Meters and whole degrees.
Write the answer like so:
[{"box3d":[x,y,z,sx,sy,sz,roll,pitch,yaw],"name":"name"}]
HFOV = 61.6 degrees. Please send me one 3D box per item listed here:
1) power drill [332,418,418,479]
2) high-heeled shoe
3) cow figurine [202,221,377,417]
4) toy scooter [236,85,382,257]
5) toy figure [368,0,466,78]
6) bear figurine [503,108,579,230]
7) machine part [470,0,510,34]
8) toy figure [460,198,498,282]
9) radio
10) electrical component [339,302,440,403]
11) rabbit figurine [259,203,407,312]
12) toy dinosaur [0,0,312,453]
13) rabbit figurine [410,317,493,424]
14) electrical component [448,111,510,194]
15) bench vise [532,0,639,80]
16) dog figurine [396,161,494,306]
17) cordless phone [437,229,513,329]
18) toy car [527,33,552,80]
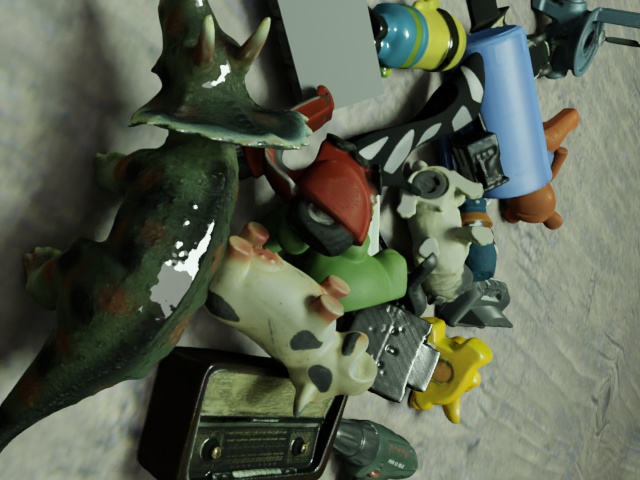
[{"box3d":[0.047,0.355,0.750,0.232,0.086,0.207,27,71,-48],"name":"power drill"},{"box3d":[0.122,-0.171,0.703,0.145,0.086,0.248,31,80,-30],"name":"high-heeled shoe"},{"box3d":[-0.029,0.087,0.522,0.127,0.195,0.085,-53,-175,26],"name":"cow figurine"},{"box3d":[-0.006,-0.079,0.526,0.135,0.184,0.075,-47,167,-13],"name":"toy scooter"},{"box3d":[0.111,-0.249,0.673,0.180,0.082,0.089,-20,82,-45],"name":"toy figure"},{"box3d":[0.395,-0.125,0.974,0.132,0.120,0.195,-47,130,-34],"name":"bear figurine"},{"box3d":[0.260,-0.372,0.839,0.084,0.039,0.138,-46,130,-19],"name":"machine part"},{"box3d":[0.252,-0.010,0.876,0.064,0.058,0.154,22,56,-32],"name":"toy figure"},{"box3d":[-0.073,0.196,0.586,0.229,0.073,0.131,22,82,-46],"name":"radio"},{"box3d":[0.085,0.143,0.702,0.134,0.058,0.115,26,77,-3],"name":"electrical component"},{"box3d":[-0.001,-0.002,0.615,0.159,0.121,0.170,-7,86,-38],"name":"rabbit figurine"},{"box3d":[-0.129,0.012,0.392,0.131,0.192,0.404,26,77,-30],"name":"toy dinosaur"},{"box3d":[0.210,0.208,0.860,0.173,0.122,0.162,1,101,-65],"name":"rabbit figurine"},{"box3d":[0.218,-0.131,0.759,0.048,0.075,0.119,-26,111,-1],"name":"electrical component"},{"box3d":[0.495,-0.384,0.949,0.129,0.241,0.223,-18,127,-47],"name":"bench vise"},{"box3d":[0.170,-0.006,0.803,0.190,0.121,0.172,79,7,-65],"name":"dog figurine"},{"box3d":[0.272,0.060,0.928,0.146,0.089,0.184,12,78,-46],"name":"cordless phone"},{"box3d":[0.345,-0.300,0.930,0.202,0.056,0.073,-39,118,-36],"name":"toy car"}]
